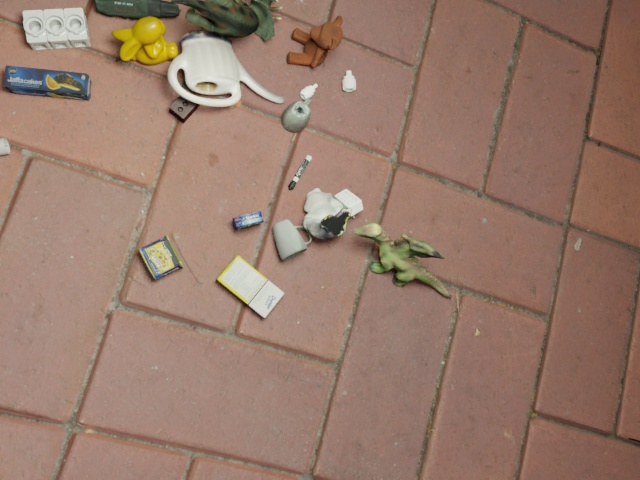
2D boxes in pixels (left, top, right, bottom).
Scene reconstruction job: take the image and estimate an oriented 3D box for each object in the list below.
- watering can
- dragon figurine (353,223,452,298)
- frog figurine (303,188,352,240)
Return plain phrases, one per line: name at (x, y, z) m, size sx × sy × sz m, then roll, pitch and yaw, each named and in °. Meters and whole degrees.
watering can at (-0.275, -0.489, 1.497) m, size 0.349 × 0.103 × 0.226 m, roll -6°, pitch 79°, yaw -33°
dragon figurine at (0.271, 0.060, 1.510) m, size 0.409 × 0.240 × 0.124 m, roll 28°, pitch 75°, yaw -9°
frog figurine at (0.005, -0.076, 1.517) m, size 0.139 × 0.161 × 0.120 m, roll -37°, pitch 133°, yaw -17°
